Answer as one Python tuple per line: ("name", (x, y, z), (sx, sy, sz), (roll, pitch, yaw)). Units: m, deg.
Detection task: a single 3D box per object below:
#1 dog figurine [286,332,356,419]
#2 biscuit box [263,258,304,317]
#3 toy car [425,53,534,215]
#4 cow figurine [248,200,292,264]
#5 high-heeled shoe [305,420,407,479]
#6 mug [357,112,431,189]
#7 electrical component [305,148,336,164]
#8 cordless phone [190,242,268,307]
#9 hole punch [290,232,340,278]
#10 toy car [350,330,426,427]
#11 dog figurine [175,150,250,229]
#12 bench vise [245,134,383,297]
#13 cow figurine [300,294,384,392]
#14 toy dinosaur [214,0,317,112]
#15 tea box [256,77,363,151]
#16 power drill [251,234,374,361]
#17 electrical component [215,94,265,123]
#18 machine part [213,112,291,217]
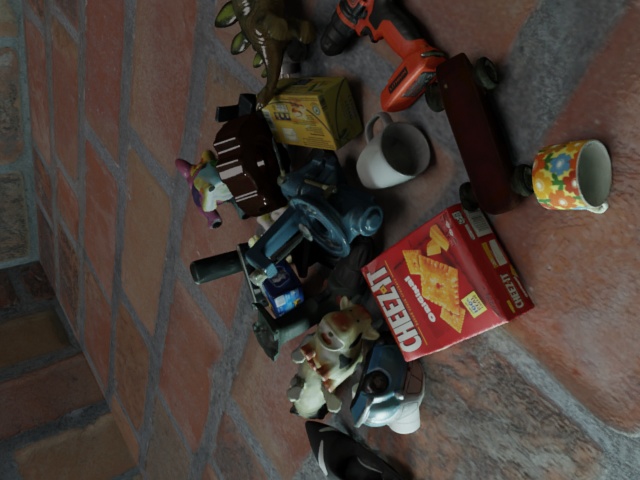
("dog figurine", (-0.008, 0.261, 1.058), (0.121, 0.172, 0.190), (25, 160, 2))
("biscuit box", (-0.069, 0.105, 1.021), (0.063, 0.059, 0.202), (57, 168, 22))
("toy car", (0.199, -0.130, 0.669), (0.089, 0.053, 0.202), (-20, 90, 46))
("cow figurine", (-0.075, -0.015, 1.047), (0.098, 0.068, 0.167), (51, 141, 19))
("high-heeled shoe", (0.066, 0.409, 0.992), (0.249, 0.086, 0.145), (35, 151, 18))
("mug", (0.092, -0.124, 0.786), (0.109, 0.081, 0.107), (63, 152, 4))
("electrical component", (0.000, -0.140, 0.945), (0.094, 0.021, 0.063), (60, 141, 17))
("cordless phone", (-0.170, 0.083, 1.110), (0.089, 0.184, 0.146), (-20, 87, 48))
("hole punch", (-0.002, -0.003, 0.961), (0.116, 0.092, 0.142), (-120, 29, -57))
("toy car", (0.115, 0.229, 0.858), (0.103, 0.162, 0.109), (23, 136, 4))
("dog figurine", (-0.244, -0.139, 1.179), (0.219, 0.108, 0.191), (52, 156, 32))
("bench vise", (-0.032, -0.030, 0.824), (0.224, 0.240, 0.128), (34, 159, 31))
("cow figurine", (0.036, 0.166, 0.870), (0.086, 0.127, 0.194), (46, 165, 24))
("toy dinosaur", (-0.100, -0.437, 0.877), (0.199, 0.105, 0.471), (-3, 84, 49))
("tea box", (-0.019, -0.210, 0.884), (0.170, 0.068, 0.098), (19, 141, 46))
("power drill", (-0.011, 0.100, 0.894), (0.086, 0.207, 0.231), (44, 146, 28))
("electrical component", (-0.130, -0.232, 0.998), (0.048, 0.119, 0.074), (44, 131, 34))
("machine part", (-0.110, -0.133, 0.933), (0.056, 0.179, 0.179), (-15, 91, 26))
